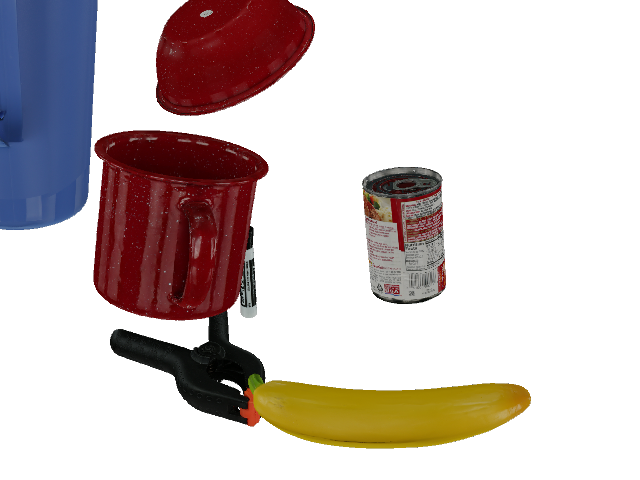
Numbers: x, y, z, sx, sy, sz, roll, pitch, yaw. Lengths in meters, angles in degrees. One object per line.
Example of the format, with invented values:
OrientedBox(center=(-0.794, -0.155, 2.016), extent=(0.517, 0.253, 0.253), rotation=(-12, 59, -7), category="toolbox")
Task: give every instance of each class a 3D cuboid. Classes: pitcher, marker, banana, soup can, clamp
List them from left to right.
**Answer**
OrientedBox(center=(-0.231, -0.130, 0.792), extent=(0.145, 0.243, 0.148), rotation=(26, 33, 35), category="pitcher")
OrientedBox(center=(-0.098, 0.107, 0.976), extent=(0.120, 0.039, 0.172), rotation=(-31, 46, -34), category="clamp")
OrientedBox(center=(-0.083, 0.033, 1.196), extent=(0.020, 0.121, 0.020), rotation=(0, 33, 0), category="marker")
OrientedBox(center=(0.037, 0.109, 0.705), extent=(0.198, 0.037, 0.069), rotation=(3, 30, 14), category="banana")
OrientedBox(center=(0.074, -0.005, 0.921), extent=(0.068, 0.102, 0.068), rotation=(-5, 23, 2), category="soup can")

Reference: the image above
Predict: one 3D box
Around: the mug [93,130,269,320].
OrientedBox(center=(-0.075, -0.004, 0.571), extent=(0.093, 0.081, 0.117), rotation=(1, 21, -23), category="mug")

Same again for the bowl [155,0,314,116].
OrientedBox(center=(-0.089, -0.184, 0.962), extent=(0.162, 0.162, 0.055), rotation=(0, -44, 34), category="bowl")
